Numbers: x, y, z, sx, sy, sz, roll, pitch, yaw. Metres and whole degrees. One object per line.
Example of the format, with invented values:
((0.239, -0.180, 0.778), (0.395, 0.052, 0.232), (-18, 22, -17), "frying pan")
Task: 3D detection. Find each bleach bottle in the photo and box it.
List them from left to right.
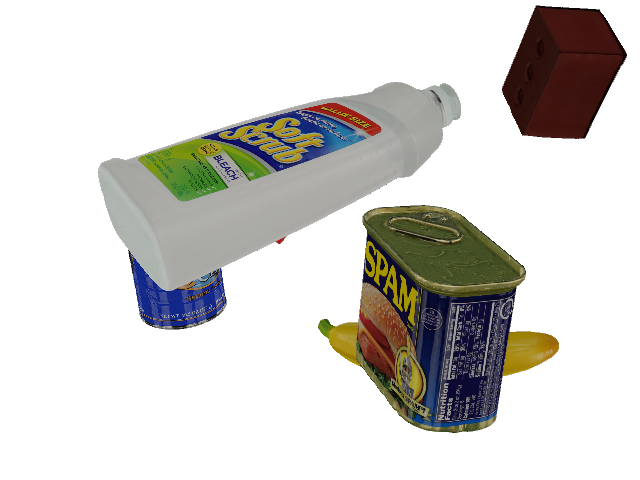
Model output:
((-0.017, -0.055, 0.735), (0.250, 0.068, 0.103), (-25, 43, -20), "bleach bottle")

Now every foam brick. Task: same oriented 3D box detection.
((0.167, -0.116, 0.743), (0.051, 0.053, 0.078), (-1, -42, -16), "foam brick")

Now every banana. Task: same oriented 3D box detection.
((0.092, 0.084, 0.851), (0.198, 0.037, 0.069), (6, 28, 7), "banana")

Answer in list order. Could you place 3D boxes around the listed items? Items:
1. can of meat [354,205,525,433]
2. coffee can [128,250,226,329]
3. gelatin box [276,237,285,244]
((0.057, 0.039, 0.551), (0.057, 0.084, 0.102), (-4, 24, -19), "can of meat")
((-0.166, 0.015, 1.210), (0.103, 0.140, 0.103), (-5, 26, 2), "coffee can")
((-0.015, -0.048, 0.963), (0.030, 0.073, 0.089), (38, 36, 0), "gelatin box")
